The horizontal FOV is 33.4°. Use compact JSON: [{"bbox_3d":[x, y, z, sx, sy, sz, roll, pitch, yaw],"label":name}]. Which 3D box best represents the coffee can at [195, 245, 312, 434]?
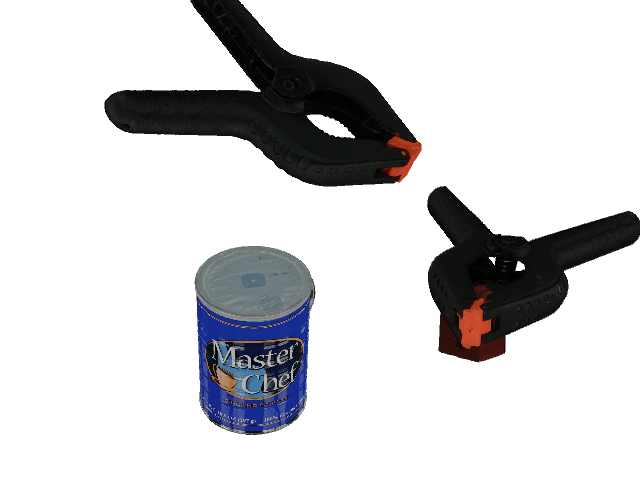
[{"bbox_3d":[-0.061,0.091,0.971,0.103,0.140,0.103,2,35,-1],"label":"coffee can"}]

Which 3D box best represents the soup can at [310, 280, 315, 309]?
[{"bbox_3d":[-0.058,0.050,1.190,0.068,0.068,0.102,0,11,-27],"label":"soup can"}]

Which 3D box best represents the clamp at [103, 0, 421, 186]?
[{"bbox_3d":[-0.031,-0.073,0.595,0.171,0.120,0.039,31,-27,7],"label":"clamp"}]

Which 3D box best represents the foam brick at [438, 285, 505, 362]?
[{"bbox_3d":[0.159,0.080,1.107,0.053,0.078,0.051,12,17,41],"label":"foam brick"}]

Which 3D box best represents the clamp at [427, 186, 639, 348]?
[{"bbox_3d":[0.124,0.012,0.763,0.165,0.036,0.209,11,28,26],"label":"clamp"}]
